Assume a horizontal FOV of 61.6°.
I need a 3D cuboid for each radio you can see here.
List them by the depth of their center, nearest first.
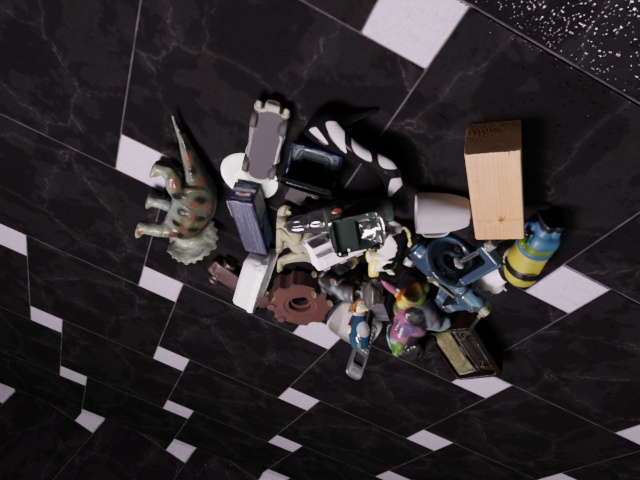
[{"bbox_3d":[0.377,0.269,1.384,0.131,0.073,0.229,-13,131,33],"label":"radio"}]

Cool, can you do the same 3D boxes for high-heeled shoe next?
[{"bbox_3d":[0.073,-0.137,1.016,0.145,0.086,0.248,-19,112,13],"label":"high-heeled shoe"}]

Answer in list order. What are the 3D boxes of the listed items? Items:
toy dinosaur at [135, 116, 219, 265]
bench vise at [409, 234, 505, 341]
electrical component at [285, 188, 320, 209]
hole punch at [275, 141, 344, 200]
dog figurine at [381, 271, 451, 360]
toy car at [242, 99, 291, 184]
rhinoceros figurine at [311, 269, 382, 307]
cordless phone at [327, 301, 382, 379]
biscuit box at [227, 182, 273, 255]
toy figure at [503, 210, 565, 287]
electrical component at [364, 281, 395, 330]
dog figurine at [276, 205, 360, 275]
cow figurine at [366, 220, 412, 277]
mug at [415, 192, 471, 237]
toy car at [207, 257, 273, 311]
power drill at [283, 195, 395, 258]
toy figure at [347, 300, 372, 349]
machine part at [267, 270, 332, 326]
[{"bbox_3d":[-0.299,-0.085,1.222,0.192,0.131,0.404,17,138,-17],"label":"toy dinosaur"},{"bbox_3d":[0.304,0.068,1.122,0.223,0.129,0.240,53,148,6],"label":"bench vise"},{"bbox_3d":[-0.049,-0.103,1.167,0.094,0.021,0.063,25,141,-8],"label":"electrical component"},{"bbox_3d":[-0.016,-0.136,1.078,0.142,0.092,0.116,13,177,-3],"label":"hole punch"},{"bbox_3d":[0.202,0.172,1.258,0.109,0.191,0.219,41,180,45],"label":"dog figurine"},{"bbox_3d":[-0.108,-0.192,1.061,0.073,0.056,0.201,15,137,-5],"label":"toy car"},{"bbox_3d":[0.061,0.115,1.284,0.191,0.112,0.073,14,104,48],"label":"rhinoceros figurine"},{"bbox_3d":[0.076,0.259,1.406,0.146,0.184,0.089,35,142,-20],"label":"cordless phone"},{"bbox_3d":[-0.155,-0.045,1.226,0.063,0.059,0.202,9,147,11],"label":"biscuit box"},{"bbox_3d":[0.422,0.020,1.071,0.082,0.089,0.180,22,143,7],"label":"toy figure"},{"bbox_3d":[0.145,0.165,1.323,0.048,0.119,0.074,-1,134,23],"label":"electrical component"},{"bbox_3d":[-0.002,-0.005,1.219,0.191,0.121,0.172,0,142,0],"label":"dog figurine"},{"bbox_3d":[0.153,0.023,1.201,0.098,0.068,0.167,6,140,6],"label":"cow figurine"},{"bbox_3d":[0.245,-0.045,1.075,0.107,0.081,0.109,-1,132,9],"label":"mug"},{"bbox_3d":[-0.212,0.117,1.459,0.202,0.053,0.089,37,121,-19],"label":"toy car"},{"bbox_3d":[0.044,-0.028,1.061,0.232,0.207,0.086,-11,100,-3],"label":"power drill"},{"bbox_3d":[0.103,0.195,1.361,0.058,0.154,0.064,-2,177,42],"label":"toy figure"},{"bbox_3d":[-0.051,0.156,1.411,0.179,0.056,0.179,1,134,1],"label":"machine part"}]
